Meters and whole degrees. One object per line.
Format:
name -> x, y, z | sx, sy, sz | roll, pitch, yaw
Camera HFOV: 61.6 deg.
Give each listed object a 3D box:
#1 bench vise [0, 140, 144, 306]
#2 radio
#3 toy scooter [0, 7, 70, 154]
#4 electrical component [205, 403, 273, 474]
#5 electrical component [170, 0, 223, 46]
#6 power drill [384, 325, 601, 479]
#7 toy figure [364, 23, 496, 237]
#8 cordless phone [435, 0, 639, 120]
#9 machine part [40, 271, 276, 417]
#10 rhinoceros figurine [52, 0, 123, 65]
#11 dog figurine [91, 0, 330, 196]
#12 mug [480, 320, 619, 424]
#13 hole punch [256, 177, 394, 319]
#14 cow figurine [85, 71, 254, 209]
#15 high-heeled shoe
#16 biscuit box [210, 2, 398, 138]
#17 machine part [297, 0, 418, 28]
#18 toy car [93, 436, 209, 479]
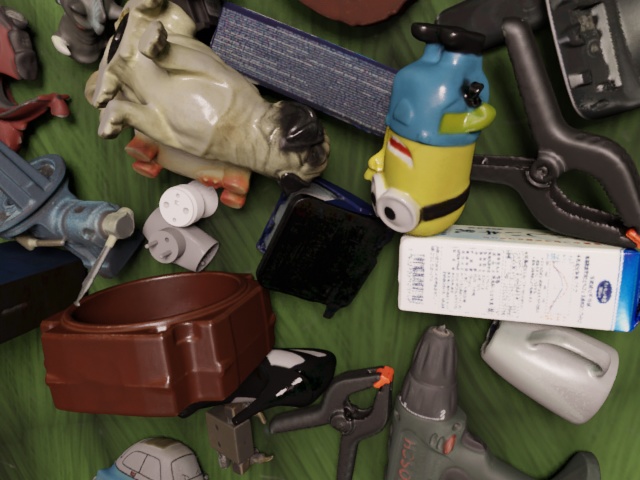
bench vise -> -0.313, -0.052, 0.578 | 0.224, 0.129, 0.240 | 17, 151, 41
radio -> -0.395, 0.065, 0.612 | 0.131, 0.229, 0.073 | 10, 104, 17
toy scooter -> -0.354, -0.187, 0.614 | 0.135, 0.075, 0.183 | 1, 108, 17
electrical component -> -0.101, 0.242, 0.670 | 0.078, 0.045, 0.102 | 1, 104, 46
electrical component -> -0.135, -0.254, 0.530 | 0.048, 0.075, 0.119 | -15, 96, 20
power drill -> 0.172, 0.220, 0.560 | 0.207, 0.086, 0.231 | 19, 109, 7
toy figure -> 0.096, -0.084, 0.450 | 0.089, 0.082, 0.180 | 6, 120, -8
cordless phone -> 0.197, -0.166, 0.459 | 0.184, 0.089, 0.146 | -12, 103, 31
machine part -> -0.163, 0.096, 0.562 | 0.202, 0.201, 0.087 | -1, 102, 18
rhinoceros figurine -> -0.229, -0.267, 0.539 | 0.112, 0.073, 0.190 | 56, 137, 16
dog figurine -> -0.091, -0.129, 0.491 | 0.121, 0.190, 0.172 | -43, 46, 32
mug -> 0.212, 0.111, 0.505 | 0.107, 0.109, 0.081 | 25, 73, 13
hole punch -> -0.001, -0.002, 0.560 | 0.116, 0.092, 0.142 | 21, 109, -21
cow figurine -> -0.146, -0.125, 0.553 | 0.195, 0.085, 0.127 | 21, 69, -2
high-heeled shoe -> -0.103, 0.151, 0.649 | 0.249, 0.145, 0.086 | 9, 117, 44
biscuit box -> -0.003, -0.162, 0.520 | 0.203, 0.059, 0.062 | 26, 110, 10
machine part -> 0.034, -0.283, 0.479 | 0.180, 0.056, 0.179 | 5, 107, 16
toy car -> -0.210, 0.311, 0.698 | 0.162, 0.109, 0.103 | 15, 85, 25
